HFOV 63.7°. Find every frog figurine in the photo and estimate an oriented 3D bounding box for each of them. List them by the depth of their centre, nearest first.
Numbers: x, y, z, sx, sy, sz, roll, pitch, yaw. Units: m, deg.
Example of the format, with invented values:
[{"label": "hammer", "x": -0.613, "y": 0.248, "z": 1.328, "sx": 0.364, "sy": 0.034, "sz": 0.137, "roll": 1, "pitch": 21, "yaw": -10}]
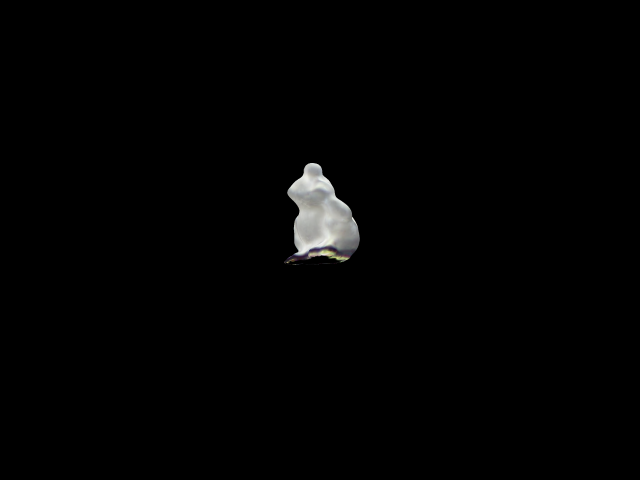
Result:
[{"label": "frog figurine", "x": 0.003, "y": -0.043, "z": 0.850, "sx": 0.122, "sy": 0.161, "sz": 0.136, "roll": 5, "pitch": -14, "yaw": -18}]
